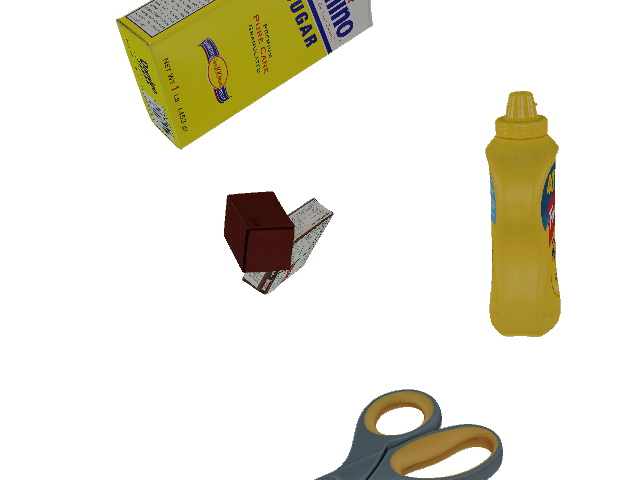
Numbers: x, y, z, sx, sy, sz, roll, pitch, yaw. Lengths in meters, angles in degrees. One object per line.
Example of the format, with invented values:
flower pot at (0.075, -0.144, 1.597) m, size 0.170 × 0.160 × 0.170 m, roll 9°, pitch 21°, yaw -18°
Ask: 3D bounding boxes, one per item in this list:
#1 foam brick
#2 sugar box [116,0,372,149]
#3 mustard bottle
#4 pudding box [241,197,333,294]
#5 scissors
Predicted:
foam brick at (-0.063, -0.009, 1.089) m, size 0.053 × 0.051 × 0.078 m, roll -4°, pitch 31°, yaw -19°
sugar box at (-0.044, -0.146, 0.719) m, size 0.176 × 0.093 × 0.048 m, roll -34°, pitch 54°, yaw -18°
mustard bottle at (0.164, -0.025, 0.867) m, size 0.058 × 0.192 × 0.096 m, roll 1°, pitch 18°, yaw 17°
pudding box at (-0.039, 0.006, 1.300) m, size 0.039 × 0.090 × 0.113 m, roll 35°, pitch 32°, yaw 10°
scissors at (0.005, 0.130, 0.611) m, size 0.201 × 0.016 × 0.096 m, roll -10°, pitch 30°, yaw -15°
